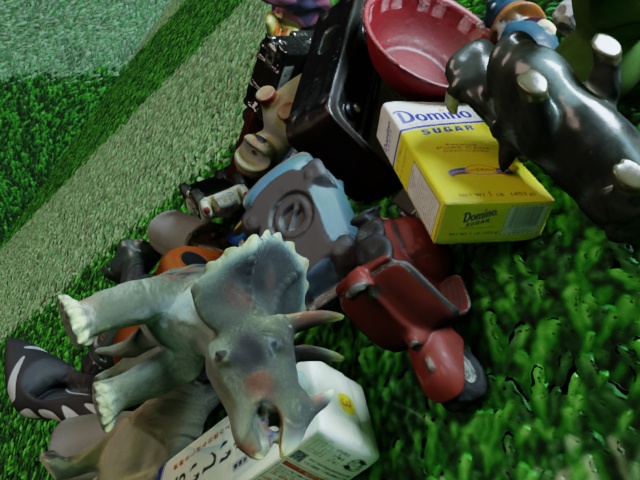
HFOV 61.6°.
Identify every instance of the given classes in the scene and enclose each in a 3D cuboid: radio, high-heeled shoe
[{"bbox_3d":[0.047,-0.172,0.619,0.073,0.131,0.229,-22,44,41],"label":"radio"},{"bbox_3d":[-0.357,0.188,0.744,0.086,0.249,0.145,-27,-28,-56],"label":"high-heeled shoe"}]

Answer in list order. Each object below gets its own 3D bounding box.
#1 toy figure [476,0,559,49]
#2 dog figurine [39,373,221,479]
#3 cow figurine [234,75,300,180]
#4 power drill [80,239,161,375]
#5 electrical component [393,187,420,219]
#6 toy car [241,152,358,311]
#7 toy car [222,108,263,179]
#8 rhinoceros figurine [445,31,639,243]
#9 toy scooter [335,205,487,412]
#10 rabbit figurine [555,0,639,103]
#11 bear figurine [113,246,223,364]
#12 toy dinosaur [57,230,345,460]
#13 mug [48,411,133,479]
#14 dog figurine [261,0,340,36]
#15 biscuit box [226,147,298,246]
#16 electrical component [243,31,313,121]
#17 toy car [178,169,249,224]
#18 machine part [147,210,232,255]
[{"bbox_3d":[0.195,-0.197,0.529,0.064,0.057,0.154,-21,42,24],"label":"toy figure"},{"bbox_3d":[-0.169,0.228,0.577,0.121,0.172,0.190,34,45,23],"label":"dog figurine"},{"bbox_3d":[-0.038,-0.155,0.731,0.195,0.127,0.086,-44,64,-13],"label":"cow figurine"},{"bbox_3d":[-0.316,0.109,0.848,0.232,0.086,0.207,-48,29,24],"label":"power drill"},{"bbox_3d":[0.104,-0.046,0.535,0.063,0.021,0.094,-50,34,6],"label":"electrical component"},{"bbox_3d":[-0.001,-0.002,0.546,0.109,0.103,0.162,-38,60,17],"label":"toy car"},{"bbox_3d":[-0.108,-0.170,0.876,0.089,0.053,0.202,-37,35,49],"label":"toy car"},{"bbox_3d":[0.169,-0.084,0.383,0.073,0.112,0.190,-37,67,-7],"label":"rhinoceros figurine"},{"bbox_3d":[0.060,0.033,0.415,0.075,0.135,0.184,-38,35,23],"label":"toy scooter"},{"bbox_3d":[0.226,-0.178,0.412,0.159,0.170,0.121,-8,42,-7],"label":"rabbit figurine"},{"bbox_3d":[-0.177,0.107,0.677,0.195,0.132,0.120,-61,29,21],"label":"bear figurine"},{"bbox_3d":[-0.123,0.075,0.496,0.192,0.131,0.405,-17,5,-24],"label":"toy dinosaur"},{"bbox_3d":[-0.246,0.253,0.632,0.107,0.080,0.109,-18,78,9],"label":"mug"},{"bbox_3d":[0.010,-0.418,0.925,0.219,0.191,0.108,1,50,10],"label":"dog figurine"},{"bbox_3d":[-0.031,-0.059,0.675,0.202,0.059,0.063,-54,33,-1],"label":"biscuit box"},{"bbox_3d":[-0.035,-0.238,0.777,0.058,0.134,0.114,49,133,21],"label":"electrical component"},{"bbox_3d":[-0.148,-0.060,0.753,0.073,0.056,0.202,-23,17,-16],"label":"toy car"},{"bbox_3d":[-0.197,0.001,0.807,0.243,0.079,0.079,13,71,55],"label":"machine part"}]
